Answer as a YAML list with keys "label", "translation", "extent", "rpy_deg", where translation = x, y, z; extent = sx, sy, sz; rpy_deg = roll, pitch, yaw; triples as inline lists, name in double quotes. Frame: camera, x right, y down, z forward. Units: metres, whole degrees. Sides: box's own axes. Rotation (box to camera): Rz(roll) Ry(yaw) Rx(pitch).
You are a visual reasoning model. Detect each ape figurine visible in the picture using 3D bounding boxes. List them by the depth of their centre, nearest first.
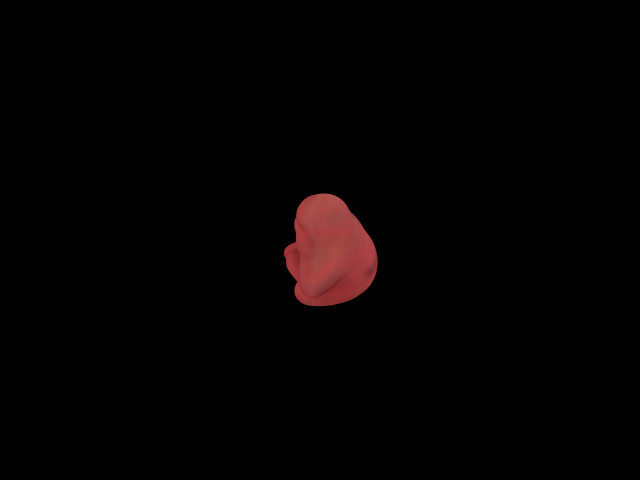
- label: "ape figurine"
  translation: [0.004, 0.001, 0.400]
  extent: [0.076, 0.092, 0.078]
  rpy_deg: [15, 55, 12]
